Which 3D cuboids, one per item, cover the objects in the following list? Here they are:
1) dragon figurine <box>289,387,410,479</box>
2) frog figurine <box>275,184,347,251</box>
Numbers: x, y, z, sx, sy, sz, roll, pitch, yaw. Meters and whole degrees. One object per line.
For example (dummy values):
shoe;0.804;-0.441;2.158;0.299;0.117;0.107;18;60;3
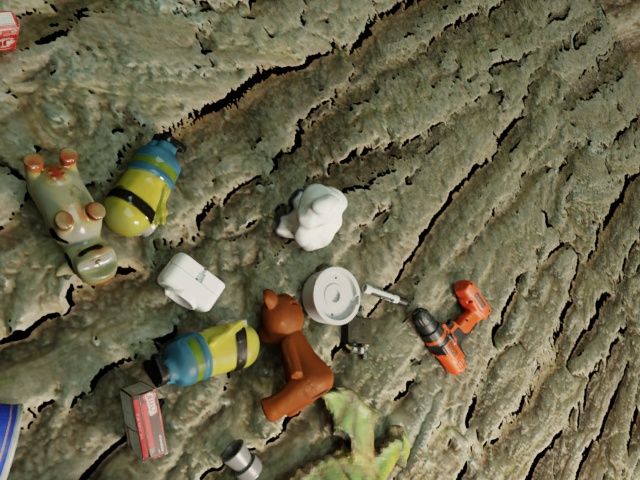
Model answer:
dragon figurine;0.025;0.389;0.921;0.407;0.120;0.248;21;54;-32
frog figurine;0.003;-0.048;0.954;0.139;0.158;0.122;-40;105;-33
